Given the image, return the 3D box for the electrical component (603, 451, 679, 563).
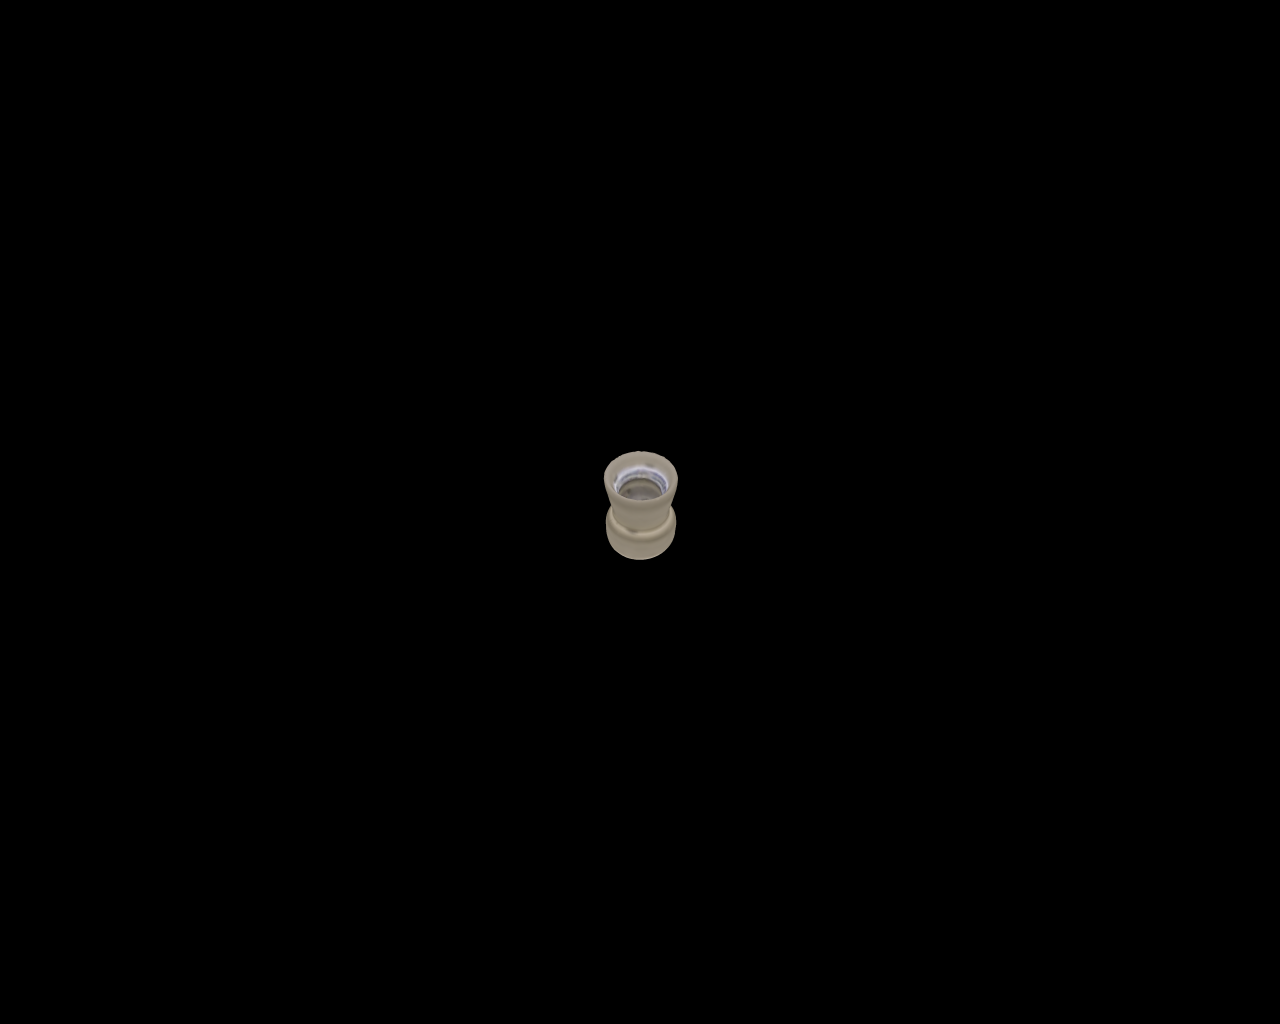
[{"bbox_3d":[0.001,-0.003,0.650,0.045,0.045,0.055,0,-44,0],"label":"electrical component"}]
